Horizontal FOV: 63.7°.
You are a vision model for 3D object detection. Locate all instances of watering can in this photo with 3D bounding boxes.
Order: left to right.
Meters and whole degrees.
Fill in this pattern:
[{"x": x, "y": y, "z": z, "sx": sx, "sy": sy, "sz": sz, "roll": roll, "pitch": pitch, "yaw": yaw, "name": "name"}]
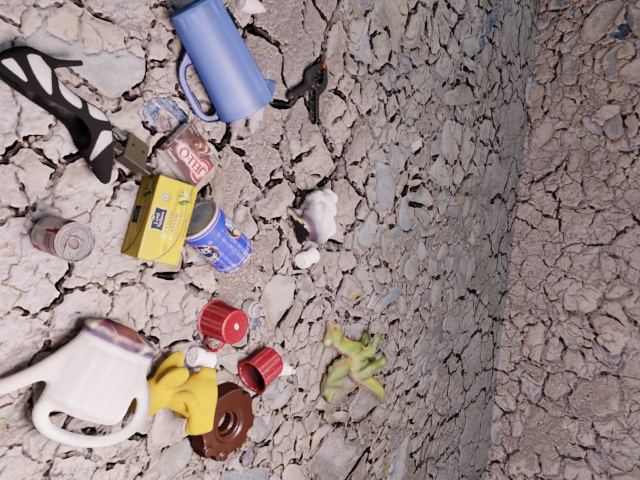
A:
[{"x": -0.441, "y": 0.244, "z": 0.928, "sx": 0.343, "sy": 0.104, "sz": 0.227, "roll": 39, "pitch": 67, "yaw": -38, "name": "watering can"}]

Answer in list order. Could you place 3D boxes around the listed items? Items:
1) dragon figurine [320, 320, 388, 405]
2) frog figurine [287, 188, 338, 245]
[{"x": 0.095, "y": 0.418, "z": 1.620, "sx": 0.245, "sy": 0.123, "sz": 0.404, "roll": -24, "pitch": 114, "yaw": -26, "name": "dragon figurine"}, {"x": 0.004, "y": -0.070, "z": 1.391, "sx": 0.161, "sy": 0.122, "sz": 0.136, "roll": -36, "pitch": 104, "yaw": -27, "name": "frog figurine"}]
